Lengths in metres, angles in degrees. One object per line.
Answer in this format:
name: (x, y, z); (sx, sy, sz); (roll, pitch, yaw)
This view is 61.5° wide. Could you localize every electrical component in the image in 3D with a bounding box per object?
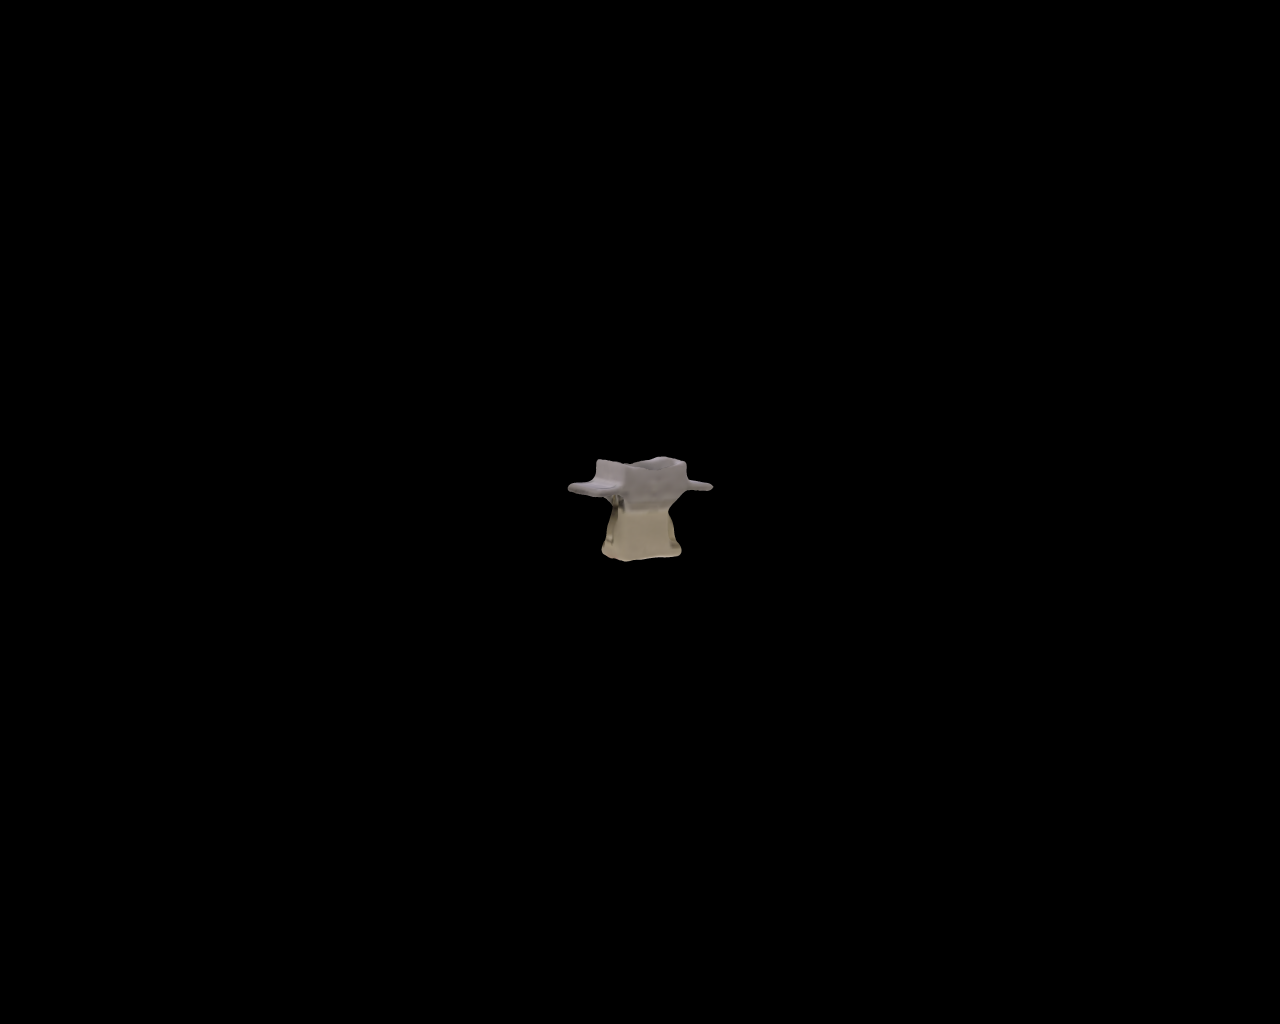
electrical component: (0.001, -0.003, 0.650); (0.081, 0.063, 0.042); (-3, 8, -26)
